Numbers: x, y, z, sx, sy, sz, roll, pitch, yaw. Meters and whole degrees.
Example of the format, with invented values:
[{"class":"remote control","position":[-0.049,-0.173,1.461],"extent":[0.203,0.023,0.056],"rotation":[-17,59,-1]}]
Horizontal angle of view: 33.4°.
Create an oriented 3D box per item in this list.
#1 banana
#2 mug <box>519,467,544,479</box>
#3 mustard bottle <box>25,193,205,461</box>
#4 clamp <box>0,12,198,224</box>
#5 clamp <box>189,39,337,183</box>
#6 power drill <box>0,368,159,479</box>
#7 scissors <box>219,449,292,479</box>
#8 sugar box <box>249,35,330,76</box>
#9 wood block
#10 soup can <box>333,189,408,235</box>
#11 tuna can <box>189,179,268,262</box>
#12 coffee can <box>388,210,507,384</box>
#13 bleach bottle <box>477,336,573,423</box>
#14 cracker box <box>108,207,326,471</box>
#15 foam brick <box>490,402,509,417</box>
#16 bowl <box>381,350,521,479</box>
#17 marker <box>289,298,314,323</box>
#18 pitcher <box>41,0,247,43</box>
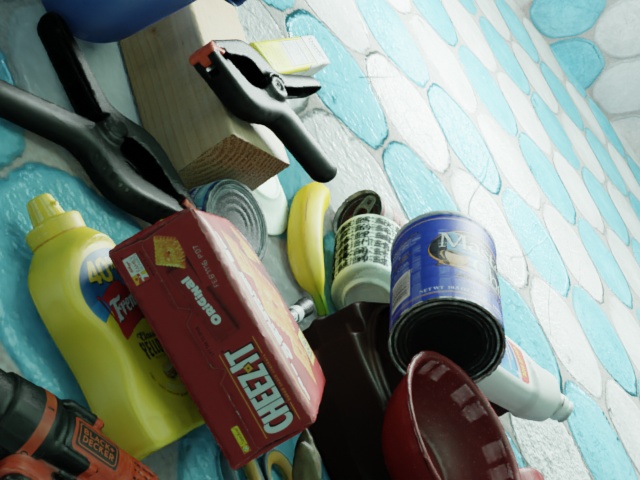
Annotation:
[{"class":"banana","position":[-0.011,-0.010,1.110],"extent":[0.197,0.037,0.069],"rotation":[-87,167,-49]},{"class":"mug","position":[0.207,0.295,1.108],"extent":[0.117,0.093,0.081],"rotation":[78,-7,-54]},{"class":"mustard bottle","position":[-0.148,0.054,0.729],"extent":[0.191,0.058,0.096],"rotation":[60,19,5]},{"class":"clamp","position":[-0.182,-0.082,0.855],"extent":[0.210,0.036,0.164],"rotation":[49,25,-11]},{"class":"clamp","position":[-0.046,-0.134,0.954],"extent":[0.171,0.039,0.120],"rotation":[39,29,-38]},{"class":"power drill","position":[-0.161,0.160,0.574],"extent":[0.184,0.057,0.187],"rotation":[43,28,-32]},{"class":"scissors","position":[-0.017,0.242,0.811],"extent":[0.202,0.016,0.096],"rotation":[62,23,7]},{"class":"sugar box","position":[-0.062,-0.175,1.134],"extent":[0.048,0.093,0.176],"rotation":[57,23,-3]},{"class":"wood block","position":[-0.114,-0.143,0.997],"extent":[0.090,0.090,0.206],"rotation":[23,41,-53]},{"class":"soup can","position":[0.072,-0.004,1.218],"extent":[0.102,0.069,0.068],"rotation":[37,31,-41]},{"class":"tuna can","position":[-0.084,-0.010,0.933],"extent":[0.086,0.034,0.086],"rotation":[25,58,-49]},{"class":"coffee can","position":[0.114,0.052,0.975],"extent":[0.102,0.103,0.140],"rotation":[47,25,-23]},{"class":"bleach bottle","position":[0.177,0.126,1.185],"extent":[0.250,0.068,0.102],"rotation":[32,31,-15]},{"class":"cracker box","position":[-0.064,0.063,0.781],"extent":[0.164,0.072,0.213],"rotation":[59,1,2]},{"class":"foam brick","position":[0.190,0.170,1.256],"extent":[0.051,0.053,0.078],"rotation":[25,40,-51]},{"class":"bowl","position":[0.098,0.173,0.859],"extent":[0.162,0.055,0.162],"rotation":[41,31,-31]},{"class":"marker","position":[-0.033,0.075,0.978],"extent":[0.020,0.020,0.121],"rotation":[58,24,1]},{"class":"pitcher","position":[-0.155,-0.242,0.847],"extent":[0.144,0.243,0.149],"rotation":[2,87,-27]}]
